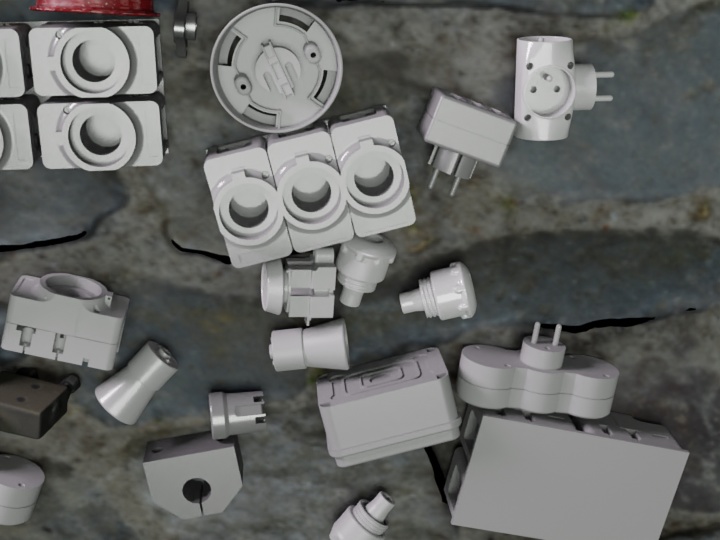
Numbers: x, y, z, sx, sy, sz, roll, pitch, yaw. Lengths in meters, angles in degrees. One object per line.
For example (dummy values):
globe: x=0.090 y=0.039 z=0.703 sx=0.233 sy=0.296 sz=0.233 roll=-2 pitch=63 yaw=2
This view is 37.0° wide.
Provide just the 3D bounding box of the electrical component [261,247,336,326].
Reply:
electrical component: x=-0.052 y=0.013 z=0.888 sx=0.055 sy=0.048 sz=0.066 roll=0 pitch=109 yaw=-13

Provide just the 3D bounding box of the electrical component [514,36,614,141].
electrical component: x=0.163 y=-0.145 z=0.854 sx=0.079 sy=0.044 sz=0.077 roll=-2 pitch=108 yaw=-5

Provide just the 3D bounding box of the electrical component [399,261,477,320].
electrical component: x=0.065 y=0.021 z=0.901 sx=0.062 sy=0.048 sz=0.048 roll=-13 pitch=109 yaw=7

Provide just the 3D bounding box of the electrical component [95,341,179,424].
electrical component: x=-0.185 y=0.092 z=0.905 sx=0.044 sy=0.044 sz=0.065 roll=42 pitch=95 yaw=-16

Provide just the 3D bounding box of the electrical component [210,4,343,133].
electrical component: x=-0.063 y=-0.155 z=0.820 sx=0.099 sy=0.064 sz=0.099 roll=-1 pitch=108 yaw=-5

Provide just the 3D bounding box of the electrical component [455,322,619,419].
electrical component: x=0.155 y=0.079 z=0.923 sx=0.138 sy=0.052 sz=0.073 roll=6 pitch=108 yaw=-7

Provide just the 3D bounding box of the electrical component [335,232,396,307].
electrical component: x=0.000 y=0.000 z=0.888 sx=0.048 sy=0.048 sz=0.062 roll=14 pitch=113 yaw=-9

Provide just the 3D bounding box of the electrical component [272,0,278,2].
electrical component: x=-0.041 y=-0.222 z=0.816 sx=0.061 sy=0.035 sz=0.035 roll=-25 pitch=109 yaw=7

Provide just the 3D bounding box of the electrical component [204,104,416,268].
electrical component: x=-0.039 y=-0.066 z=0.853 sx=0.150 sy=0.061 sz=0.089 roll=-14 pitch=109 yaw=0

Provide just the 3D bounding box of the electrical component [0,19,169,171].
electrical component: x=-0.245 y=-0.132 z=0.814 sx=0.186 sy=0.060 sz=0.105 roll=-2 pitch=108 yaw=-4

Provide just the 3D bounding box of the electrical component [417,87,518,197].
electrical component: x=0.078 y=-0.097 z=0.860 sx=0.066 sy=0.047 sz=0.076 roll=18 pitch=105 yaw=-10

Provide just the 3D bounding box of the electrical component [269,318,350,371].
electrical component: x=-0.043 y=0.065 z=0.908 sx=0.065 sy=0.044 sz=0.044 roll=-6 pitch=109 yaw=2

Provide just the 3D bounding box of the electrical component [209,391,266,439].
electrical component: x=-0.105 y=0.123 z=0.922 sx=0.046 sy=0.040 sz=0.040 roll=-5 pitch=109 yaw=-9

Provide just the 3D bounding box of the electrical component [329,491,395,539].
electrical component: x=0.006 y=0.226 z=0.964 sx=0.043 sy=0.043 sz=0.062 roll=37 pitch=100 yaw=-15

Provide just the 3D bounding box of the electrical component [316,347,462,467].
electrical component: x=0.024 y=0.116 z=0.910 sx=0.113 sy=0.078 sz=0.057 roll=-14 pitch=106 yaw=0

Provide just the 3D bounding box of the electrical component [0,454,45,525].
electrical component: x=-0.334 y=0.158 z=0.907 sx=0.138 sy=0.052 sz=0.073 roll=20 pitch=105 yaw=-11

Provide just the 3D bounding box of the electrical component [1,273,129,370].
electrical component: x=-0.238 y=0.039 z=0.876 sx=0.089 sy=0.050 sz=0.055 roll=13 pitch=107 yaw=-9

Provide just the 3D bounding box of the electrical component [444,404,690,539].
electrical component: x=0.179 y=0.179 z=0.953 sx=0.186 sy=0.060 sz=0.105 roll=11 pitch=107 yaw=-8
